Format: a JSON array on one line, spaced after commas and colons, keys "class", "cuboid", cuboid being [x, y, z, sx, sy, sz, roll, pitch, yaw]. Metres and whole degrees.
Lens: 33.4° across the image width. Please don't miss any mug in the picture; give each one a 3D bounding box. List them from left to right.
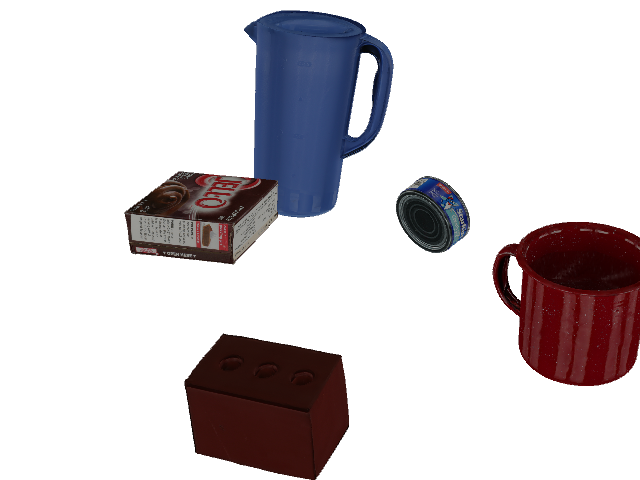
[{"class": "mug", "cuboid": [0.169, 0.041, 0.734, 0.117, 0.081, 0.093, 22, 38, 35]}]

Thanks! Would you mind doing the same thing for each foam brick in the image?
[{"class": "foam brick", "cuboid": [-0.029, 0.093, 0.605, 0.078, 0.051, 0.053, 8, 31, 20]}]

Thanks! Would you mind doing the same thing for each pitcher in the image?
[{"class": "pitcher", "cuboid": [-0.012, -0.155, 1.323, 0.144, 0.243, 0.149, -9, 28, -29]}]

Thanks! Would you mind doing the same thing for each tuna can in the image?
[{"class": "tuna can", "cuboid": [0.128, -0.029, 1.227, 0.033, 0.086, 0.086, -36, 20, -30]}]

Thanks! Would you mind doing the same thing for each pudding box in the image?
[{"class": "pudding box", "cuboid": [-0.092, -0.020, 0.853, 0.090, 0.039, 0.113, 5, 24, 15]}]
